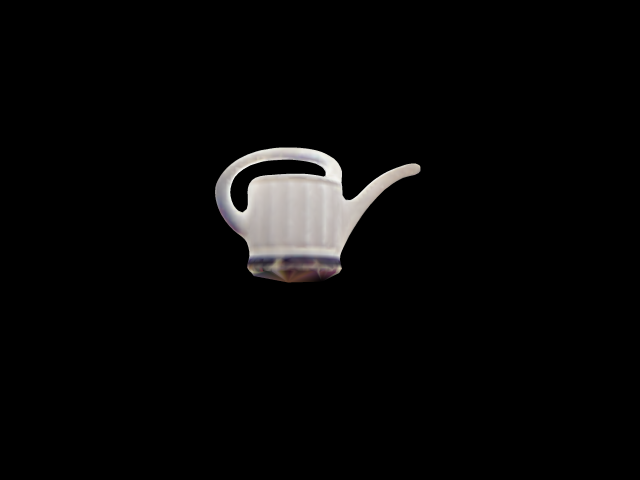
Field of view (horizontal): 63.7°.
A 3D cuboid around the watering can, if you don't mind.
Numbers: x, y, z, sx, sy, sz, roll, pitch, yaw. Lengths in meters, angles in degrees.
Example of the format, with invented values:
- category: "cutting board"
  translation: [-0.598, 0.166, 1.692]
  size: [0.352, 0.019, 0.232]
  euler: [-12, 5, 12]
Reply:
- category: "watering can"
  translation: [0.003, -0.043, 0.850]
  size: [0.348, 0.226, 0.103]
  euler: [1, -9, -7]
